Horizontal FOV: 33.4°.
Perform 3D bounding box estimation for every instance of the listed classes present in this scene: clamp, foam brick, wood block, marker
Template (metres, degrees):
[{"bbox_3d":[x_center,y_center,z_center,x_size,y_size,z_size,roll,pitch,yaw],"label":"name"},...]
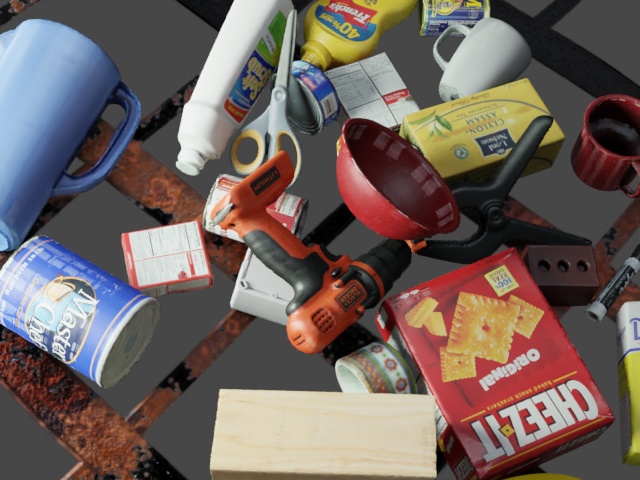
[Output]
[{"bbox_3d":[0.200,-0.023,1.199,0.210,0.036,0.164,-29,103,-4],"label":"clamp"},{"bbox_3d":[0.263,0.040,1.182,0.078,0.051,0.053,0,61,-5],"label":"foam brick"},{"bbox_3d":[0.006,0.205,1.024,0.206,0.091,0.090,1,51,3],"label":"wood block"},{"bbox_3d":[0.339,0.046,1.203,0.020,0.020,0.121,37,64,15],"label":"marker"}]

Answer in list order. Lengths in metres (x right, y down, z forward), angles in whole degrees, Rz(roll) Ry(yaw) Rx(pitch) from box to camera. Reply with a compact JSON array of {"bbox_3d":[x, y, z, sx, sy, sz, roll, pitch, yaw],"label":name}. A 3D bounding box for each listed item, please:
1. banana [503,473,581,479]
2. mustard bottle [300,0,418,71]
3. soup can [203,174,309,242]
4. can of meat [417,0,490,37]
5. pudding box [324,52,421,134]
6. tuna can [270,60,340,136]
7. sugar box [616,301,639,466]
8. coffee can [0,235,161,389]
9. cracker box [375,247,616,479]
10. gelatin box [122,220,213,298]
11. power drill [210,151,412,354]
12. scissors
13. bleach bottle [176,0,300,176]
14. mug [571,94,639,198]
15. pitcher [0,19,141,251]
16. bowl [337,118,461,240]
[{"bbox_3d":[0.204,0.261,1.044,0.197,0.037,0.069,1,38,-16],"label":"banana"},{"bbox_3d":[0.035,-0.270,1.334,0.096,0.058,0.191,35,64,11],"label":"mustard bottle"},{"bbox_3d":[-0.071,-0.028,1.181,0.102,0.068,0.068,17,60,5],"label":"soup can"},{"bbox_3d":[0.170,-0.307,1.369,0.084,0.057,0.102,1,60,-1],"label":"can of meat"},{"bbox_3d":[0.062,-0.166,1.289,0.090,0.039,0.113,-21,62,-15],"label":"pudding box"},{"bbox_3d":[-0.017,-0.168,1.255,0.086,0.086,0.033,41,63,17],"label":"tuna can"},{"bbox_3d":[0.366,0.153,1.130,0.093,0.048,0.176,7,61,-1],"label":"sugar box"},{"bbox_3d":[-0.249,0.072,1.088,0.140,0.103,0.102,29,62,11],"label":"coffee can"},{"bbox_3d":[0.178,0.132,1.110,0.164,0.072,0.214,-20,65,-15],"label":"cracker box"},{"bbox_3d":[-0.167,0.023,1.165,0.089,0.030,0.073,-10,61,-11],"label":"gelatin box"},{"bbox_3d":[-0.007,0.001,1.105,0.187,0.057,0.184,49,51,1],"label":"power drill"},{"bbox_3d":[-0.063,-0.157,1.220,0.096,0.016,0.202,-3,100,14],"label":"scissors"},{"bbox_3d":[-0.103,-0.182,1.260,0.068,0.102,0.250,15,66,19],"label":"bleach bottle"},{"bbox_3d":[0.350,-0.101,1.252,0.093,0.081,0.117,-19,64,-15],"label":"mug"},{"bbox_3d":[-0.317,-0.108,1.176,0.149,0.145,0.242,3,58,34],"label":"pitcher"},{"bbox_3d":[0.071,-0.053,1.128,0.162,0.055,0.162,32,30,-22],"label":"bowl"}]
